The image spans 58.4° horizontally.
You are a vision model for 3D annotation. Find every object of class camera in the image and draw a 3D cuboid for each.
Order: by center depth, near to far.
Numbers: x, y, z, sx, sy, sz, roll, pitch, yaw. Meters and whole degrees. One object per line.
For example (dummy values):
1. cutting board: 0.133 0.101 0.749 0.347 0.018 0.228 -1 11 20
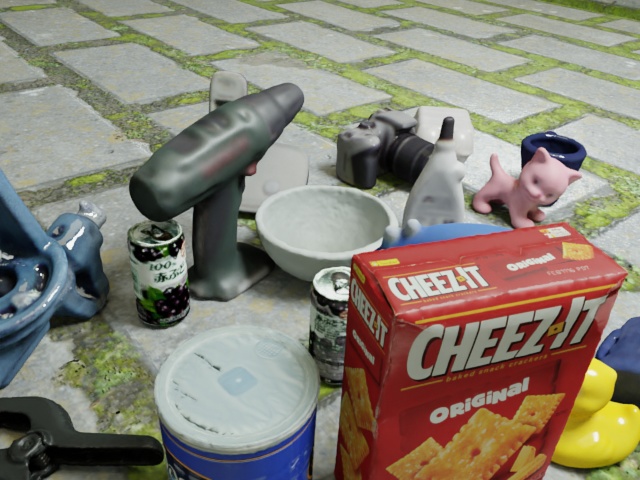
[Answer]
1. camera: 0.117 -0.138 0.887 0.143 0.101 0.136 -23 41 -34

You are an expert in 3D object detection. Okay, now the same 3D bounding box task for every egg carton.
1. egg carton: 0.211 -0.181 0.992 0.107 0.069 0.150 6 33 4

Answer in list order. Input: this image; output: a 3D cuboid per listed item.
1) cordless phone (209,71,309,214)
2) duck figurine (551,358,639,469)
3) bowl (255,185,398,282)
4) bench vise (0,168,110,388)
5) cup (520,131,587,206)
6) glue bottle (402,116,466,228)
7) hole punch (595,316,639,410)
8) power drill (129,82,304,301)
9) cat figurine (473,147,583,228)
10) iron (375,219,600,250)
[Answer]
1. cordless phone: -0.087 -0.129 0.773 0.147 0.185 0.094 7 33 5
2. duck figurine: 0.222 0.137 0.483 0.104 0.086 0.077 7 33 5
3. bowl: 0.006 0.002 0.681 0.167 0.075 0.167 3 33 -1
4. bench vise: -0.281 0.003 0.518 0.121 0.220 0.207 2 33 -2
5. cup: 0.342 -0.108 0.868 0.091 0.095 0.118 10 33 10
6. glue bottle: 0.150 -0.072 0.720 0.078 0.173 0.037 7 33 6
7. hole punch: 0.313 0.112 0.525 0.100 0.091 0.109 28 40 33
8. power drill: -0.098 -0.049 0.627 0.075 0.208 0.230 23 37 28
9. cat figurine: 0.288 -0.081 0.799 0.127 0.118 0.067 28 40 33
10. iron: 0.139 0.039 0.576 0.258 0.141 0.119 11 33 11
